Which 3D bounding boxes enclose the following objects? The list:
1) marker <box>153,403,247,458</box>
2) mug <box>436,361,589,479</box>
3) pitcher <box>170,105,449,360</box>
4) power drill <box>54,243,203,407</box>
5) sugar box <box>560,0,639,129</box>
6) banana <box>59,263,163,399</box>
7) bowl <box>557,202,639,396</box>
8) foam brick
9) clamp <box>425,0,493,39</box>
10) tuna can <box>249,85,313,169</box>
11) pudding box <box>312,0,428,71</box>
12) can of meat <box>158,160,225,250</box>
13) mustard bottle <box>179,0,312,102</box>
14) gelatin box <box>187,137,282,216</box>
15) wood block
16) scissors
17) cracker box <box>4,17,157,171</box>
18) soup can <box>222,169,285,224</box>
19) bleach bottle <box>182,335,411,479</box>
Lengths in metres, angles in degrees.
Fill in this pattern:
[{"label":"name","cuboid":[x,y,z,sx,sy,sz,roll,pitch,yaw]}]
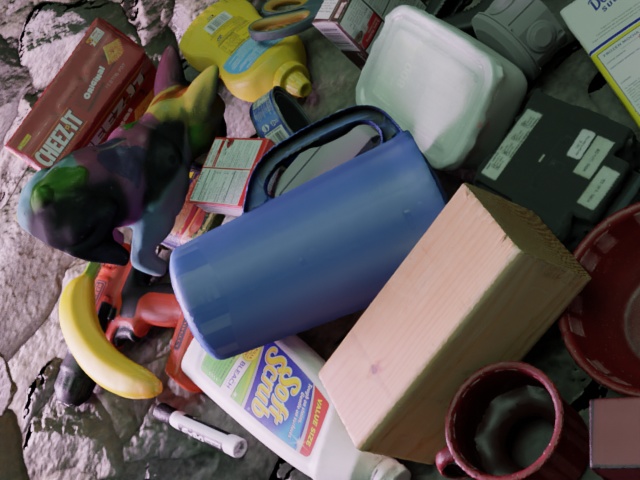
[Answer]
[{"label":"marker","cuboid":[-0.118,0.182,1.028,0.121,0.020,0.020,15,75,40]},{"label":"mug","cuboid":[0.144,0.154,0.813,0.117,0.081,0.093,-32,51,18]},{"label":"pitcher","cuboid":[-0.006,0.001,0.927,0.243,0.145,0.149,-23,40,4]},{"label":"power drill","cuboid":[-0.183,0.099,1.095,0.188,0.057,0.184,10,75,38]},{"label":"sugar box","cuboid":[0.286,-0.158,0.910,0.093,0.048,0.176,-33,47,17]},{"label":"banana","cuboid":[-0.218,0.098,1.060,0.070,0.037,0.198,-47,51,15]},{"label":"bowl","cuboid":[0.264,0.050,0.802,0.162,0.055,0.162,-17,57,28]},{"label":"foam brick","cuboid":[0.229,0.147,0.760,0.051,0.078,0.053,-9,63,31]},{"label":"clamp","cuboid":[0.187,-0.255,1.038,0.210,0.036,0.165,-42,49,12]},{"label":"tuna can","cuboid":[-0.034,-0.112,1.085,0.034,0.086,0.086,-33,51,18]},{"label":"pudding box","cuboid":[0.056,-0.221,1.063,0.039,0.113,0.090,16,75,45]},{"label":"can of meat","cuboid":[-0.124,-0.029,1.125,0.084,0.057,0.102,19,78,38]},{"label":"mustard bottle","cuboid":[-0.070,-0.202,1.178,0.096,0.058,0.192,-41,47,-11]},{"label":"gelatin box","cuboid":[-0.080,-0.061,1.033,0.089,0.030,0.073,7,72,48]},{"label":"wood block","cuboid":[0.101,0.069,0.844,0.206,0.090,0.091,-54,40,21]},{"label":"scissors","cuboid":[0.019,-0.256,1.148,0.202,0.016,0.096,-16,36,1]},{"label":"cracker box","cuboid":[-0.241,-0.130,1.167,0.072,0.214,0.164,34,85,3]},{"label":"soup can","cuboid":[-0.064,-0.018,1.067,0.069,0.068,0.102,9,72,38]},{"label":"bleach bottle","cuboid":[-0.014,0.143,0.948,0.251,0.068,0.102,31,85,40]}]
